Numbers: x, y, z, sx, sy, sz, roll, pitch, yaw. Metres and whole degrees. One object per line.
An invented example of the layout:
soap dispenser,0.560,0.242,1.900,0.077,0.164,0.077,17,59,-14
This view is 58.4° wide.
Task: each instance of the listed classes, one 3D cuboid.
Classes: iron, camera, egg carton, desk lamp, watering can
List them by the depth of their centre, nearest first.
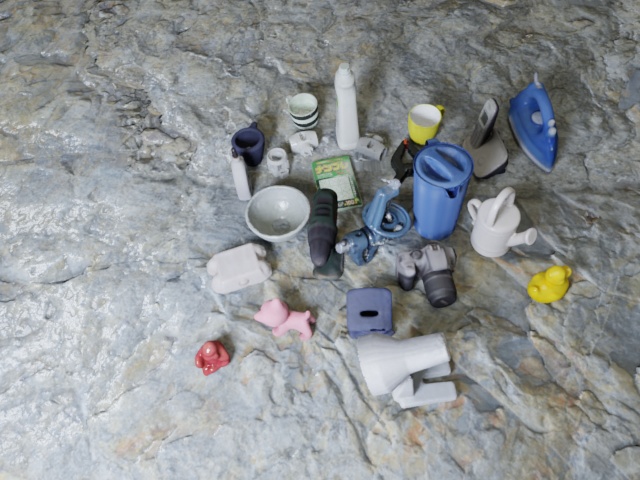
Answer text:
desk lamp,0.178,0.255,1.158,0.203,0.214,0.118,-9,57,-1
camera,0.256,0.084,1.330,0.143,0.101,0.136,-9,57,-1
watering can,0.426,-0.048,1.347,0.172,0.194,0.101,18,60,16
egg carton,-0.196,0.071,1.393,0.150,0.069,0.107,-19,58,-8
iron,0.597,-0.322,1.543,0.118,0.141,0.258,-7,57,0

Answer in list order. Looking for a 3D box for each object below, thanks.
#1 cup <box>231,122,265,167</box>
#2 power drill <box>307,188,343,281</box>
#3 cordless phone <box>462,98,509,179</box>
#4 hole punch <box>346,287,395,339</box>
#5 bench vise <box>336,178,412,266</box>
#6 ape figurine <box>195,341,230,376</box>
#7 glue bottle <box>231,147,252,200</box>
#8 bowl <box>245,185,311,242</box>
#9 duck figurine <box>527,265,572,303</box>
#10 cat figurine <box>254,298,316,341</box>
cup,-0.190,-0.261,1.593,0.091,0.095,0.118,7,58,9
power drill,0.012,0.005,1.337,0.075,0.209,0.229,0,57,5
cordless phone,0.440,-0.263,1.491,0.094,0.185,0.147,-14,57,-5
hole punch,0.114,0.166,1.294,0.108,0.091,0.101,-2,57,3
bench vise,0.137,-0.037,1.347,0.121,0.220,0.208,32,65,23
ape figurine,-0.239,0.252,1.265,0.077,0.092,0.076,8,58,10
glue bottle,-0.210,-0.182,1.496,0.037,0.173,0.078,-7,57,0
bowl,-0.104,-0.055,1.464,0.167,0.075,0.167,-2,57,3
duck figurine,0.529,0.093,1.312,0.104,0.086,0.077,-24,58,-11
cat figurine,-0.079,0.171,1.290,0.127,0.118,0.067,3,57,7
